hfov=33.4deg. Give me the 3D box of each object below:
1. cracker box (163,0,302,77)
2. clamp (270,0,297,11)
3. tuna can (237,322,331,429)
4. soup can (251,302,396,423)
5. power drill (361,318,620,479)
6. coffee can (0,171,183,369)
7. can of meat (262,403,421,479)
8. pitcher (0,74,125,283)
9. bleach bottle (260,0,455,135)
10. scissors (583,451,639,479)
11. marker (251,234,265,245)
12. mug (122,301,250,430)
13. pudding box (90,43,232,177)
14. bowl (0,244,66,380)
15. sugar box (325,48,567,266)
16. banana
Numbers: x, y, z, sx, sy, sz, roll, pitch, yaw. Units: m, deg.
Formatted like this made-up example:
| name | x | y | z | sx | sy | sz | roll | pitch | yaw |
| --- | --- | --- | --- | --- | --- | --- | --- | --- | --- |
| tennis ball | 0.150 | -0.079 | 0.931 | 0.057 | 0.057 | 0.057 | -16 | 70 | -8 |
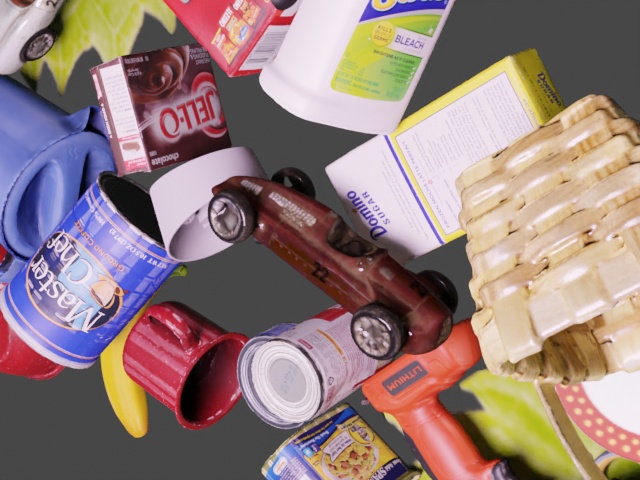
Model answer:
| name | x | y | z | sx | sy | sz | roll | pitch | yaw |
| --- | --- | --- | --- | --- | --- | --- | --- | --- | --- |
| cracker box | -0.071 | -0.254 | 0.788 | 0.214 | 0.071 | 0.164 | 50 | 125 | 15 |
| clamp | -0.045 | -0.277 | 0.696 | 0.165 | 0.036 | 0.210 | 30 | 107 | 22 |
| tuna can | -0.028 | 0.115 | 0.898 | 0.086 | 0.033 | 0.086 | 13 | 112 | 34 |
| soup can | 0.004 | 0.092 | 0.822 | 0.069 | 0.102 | 0.068 | 13 | 113 | 34 |
| power drill | 0.123 | 0.154 | 0.766 | 0.185 | 0.057 | 0.188 | -39 | 74 | 41 |
| coffee can | -0.191 | 0.026 | 0.916 | 0.103 | 0.102 | 0.140 | 46 | 104 | 16 |
| can of meat | 0.016 | 0.186 | 0.845 | 0.084 | 0.101 | 0.058 | 45 | 126 | 20 |
| pitcher | -0.311 | -0.083 | 0.987 | 0.243 | 0.149 | 0.145 | 34 | 146 | 28 |
| bleach bottle | 0.054 | -0.194 | 0.681 | 0.068 | 0.102 | 0.251 | 46 | 120 | 44 |
| scissors | 0.175 | 0.194 | 0.781 | 0.202 | 0.016 | 0.096 | -4 | 100 | 38 |
| marker | -0.006 | 0.001 | 0.854 | 0.121 | 0.020 | 0.020 | 8 | 109 | 35 |
| mug | -0.120 | 0.097 | 0.920 | 0.082 | 0.093 | 0.117 | 29 | 154 | 32 |
| pudding box | -0.124 | -0.105 | 0.850 | 0.039 | 0.113 | 0.090 | -9 | 99 | 35 |
| bowl | -0.327 | 0.077 | 1.101 | 0.162 | 0.055 | 0.162 | 12 | 111 | 34 |
| sugar box | 0.093 | -0.051 | 0.746 | 0.177 | 0.048 | 0.093 | -28 | 89 | 43 |
| banana | -0.177 | 0.096 | 1.003 | 0.070 | 0.037 | 0.198 | 31 | 121 | 26 |
